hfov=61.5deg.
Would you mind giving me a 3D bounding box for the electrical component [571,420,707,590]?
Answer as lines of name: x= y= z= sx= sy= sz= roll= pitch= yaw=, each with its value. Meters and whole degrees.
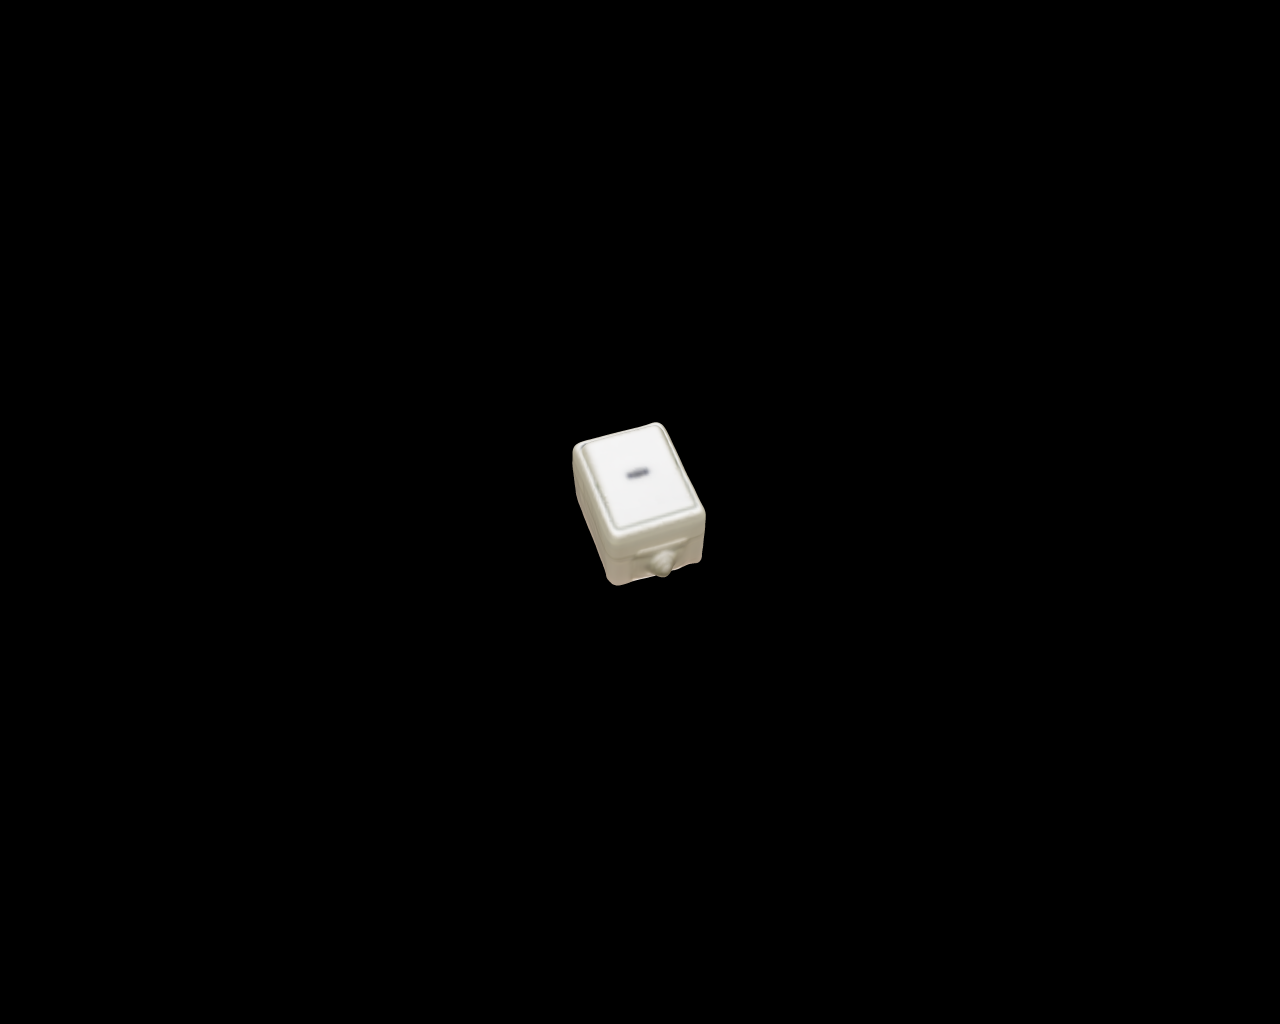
electrical component: x=0.001 y=-0.003 z=0.650 sx=0.062 sy=0.096 sz=0.061 roll=-15 pitch=-36 yaw=-11
